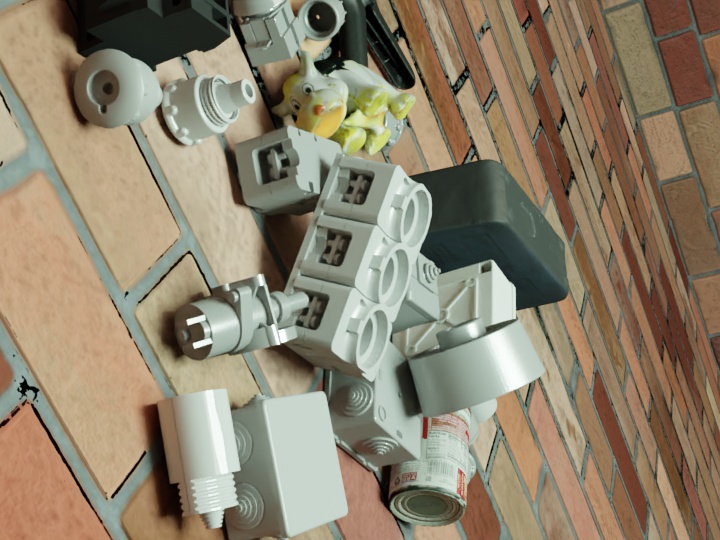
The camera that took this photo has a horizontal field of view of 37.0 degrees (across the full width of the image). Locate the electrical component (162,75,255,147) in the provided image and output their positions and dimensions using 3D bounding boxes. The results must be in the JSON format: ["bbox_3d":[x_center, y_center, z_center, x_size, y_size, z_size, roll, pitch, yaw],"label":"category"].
[{"bbox_3d":[-0.103,-0.116,0.750,0.048,0.062,0.048,42,40,-51],"label":"electrical component"}]

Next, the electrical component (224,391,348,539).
[{"bbox_3d":[-0.056,0.132,0.726,0.100,0.048,0.099,5,72,-65],"label":"electrical component"}]

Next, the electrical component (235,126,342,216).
[{"bbox_3d":[-0.055,-0.074,0.839,0.089,0.056,0.050,7,70,-64],"label":"electrical component"}]

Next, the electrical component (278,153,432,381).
[{"bbox_3d":[0.000,0.000,0.828,0.089,0.062,0.150,46,61,-60],"label":"electrical component"}]

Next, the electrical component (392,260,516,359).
[{"bbox_3d":[0.089,0.058,1.011,0.056,0.109,0.108,49,35,-40],"label":"electrical component"}]

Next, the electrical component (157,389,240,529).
[{"bbox_3d":[-0.096,0.116,0.655,0.043,0.043,0.081,8,69,-64],"label":"electrical component"}]

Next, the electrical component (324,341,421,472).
[{"bbox_3d":[0.013,0.107,0.889,0.099,0.048,0.099,47,36,-46],"label":"electrical component"}]

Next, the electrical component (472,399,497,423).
[{"bbox_3d":[0.105,0.114,1.093,0.081,0.043,0.043,60,28,-30],"label":"electrical component"}]

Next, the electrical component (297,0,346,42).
[{"bbox_3d":[-0.034,-0.236,1.001,0.046,0.040,0.040,-61,132,-66],"label":"electrical component"}]

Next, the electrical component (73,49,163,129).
[{"bbox_3d":[-0.146,-0.112,0.678,0.062,0.048,0.048,-15,91,-73],"label":"electrical component"}]

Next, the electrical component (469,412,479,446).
[{"bbox_3d":[0.085,0.141,1.034,0.055,0.045,0.045,62,27,-27],"label":"electrical component"}]

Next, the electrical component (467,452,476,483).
[{"bbox_3d":[0.077,0.193,0.988,0.048,0.048,0.062,65,33,-22],"label":"electrical component"}]

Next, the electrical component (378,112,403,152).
[{"bbox_3d":[0.009,-0.142,1.034,0.062,0.048,0.048,11,66,-56],"label":"electrical component"}]

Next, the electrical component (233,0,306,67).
[{"bbox_3d":[-0.076,-0.205,0.884,0.066,0.048,0.055,-70,146,-52],"label":"electrical component"}]

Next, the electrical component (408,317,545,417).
[{"bbox_3d":[0.092,0.074,0.893,0.108,0.108,0.060,-19,88,-66],"label":"electrical component"}]

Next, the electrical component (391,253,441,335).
[{"bbox_3d":[0.024,0.020,0.907,0.062,0.096,0.061,36,46,-55],"label":"electrical component"}]
